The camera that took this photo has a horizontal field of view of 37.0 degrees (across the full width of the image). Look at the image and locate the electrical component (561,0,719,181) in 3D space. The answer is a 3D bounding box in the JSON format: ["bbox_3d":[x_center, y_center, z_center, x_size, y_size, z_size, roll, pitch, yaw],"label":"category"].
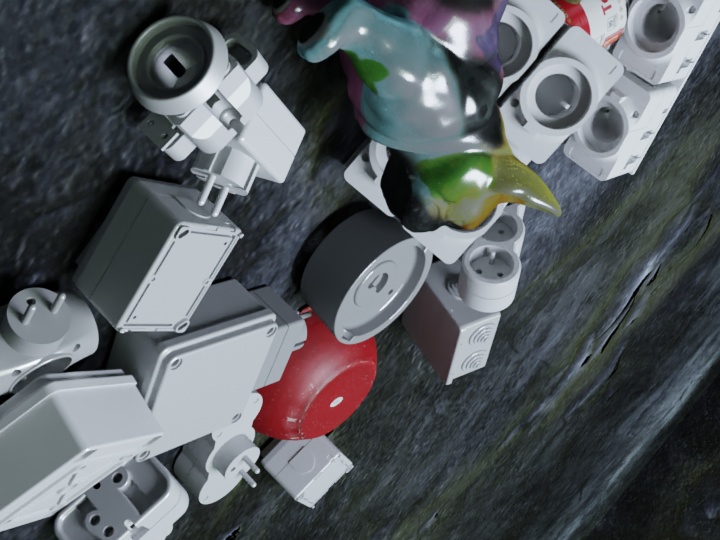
[{"bbox_3d":[0.220,-0.182,0.917,0.060,0.105,0.186,-19,142,-45],"label":"electrical component"}]

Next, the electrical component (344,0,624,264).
[{"bbox_3d":[0.087,-0.108,0.778,0.186,0.105,0.060,-49,-172,12],"label":"electrical component"}]

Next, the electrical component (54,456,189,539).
[{"bbox_3d":[-0.189,0.196,0.864,0.095,0.054,0.059,-42,153,-13],"label":"electrical component"}]

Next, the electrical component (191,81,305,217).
[{"bbox_3d":[-0.078,-0.070,0.653,0.076,0.047,0.066,-68,156,-11],"label":"electrical component"}]

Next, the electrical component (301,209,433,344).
[{"bbox_3d":[0.000,0.000,0.878,0.108,0.060,0.108,-36,151,-24],"label":"electrical component"}]

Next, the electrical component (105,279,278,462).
[{"bbox_3d":[-0.128,0.072,0.785,0.109,0.056,0.108,-17,140,-47],"label":"electrical component"}]

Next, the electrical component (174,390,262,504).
[{"bbox_3d":[-0.109,0.150,0.899,0.052,0.074,0.138,-26,146,-38],"label":"electrical component"}]

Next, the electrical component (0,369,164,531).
[{"bbox_3d":[-0.199,0.116,0.686,0.109,0.056,0.109,-36,169,10],"label":"electrical component"}]

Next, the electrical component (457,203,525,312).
[{"bbox_3d":[0.120,-0.016,0.987,0.073,0.052,0.138,93,7,-51],"label":"electrical component"}]

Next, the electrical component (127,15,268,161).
[{"bbox_3d":[-0.094,-0.105,0.598,0.078,0.058,0.057,-47,157,-2],"label":"electrical component"}]

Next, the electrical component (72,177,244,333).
[{"bbox_3d":[-0.132,-0.005,0.670,0.096,0.061,0.062,-57,153,16],"label":"electrical component"}]

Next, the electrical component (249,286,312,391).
[{"bbox_3d":[-0.069,0.050,0.856,0.077,0.047,0.065,-17,140,-47],"label":"electrical component"}]

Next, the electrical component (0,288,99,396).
[{"bbox_3d":[-0.194,0.036,0.635,0.077,0.044,0.079,-24,166,-40],"label":"electrical component"}]

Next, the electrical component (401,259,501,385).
[{"bbox_3d":[0.087,0.046,1.032,0.048,0.099,0.099,-19,143,-23],"label":"electrical component"}]

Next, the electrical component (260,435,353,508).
[{"bbox_3d":[-0.053,0.189,1.061,0.061,0.061,0.096,-45,161,-7],"label":"electrical component"}]
